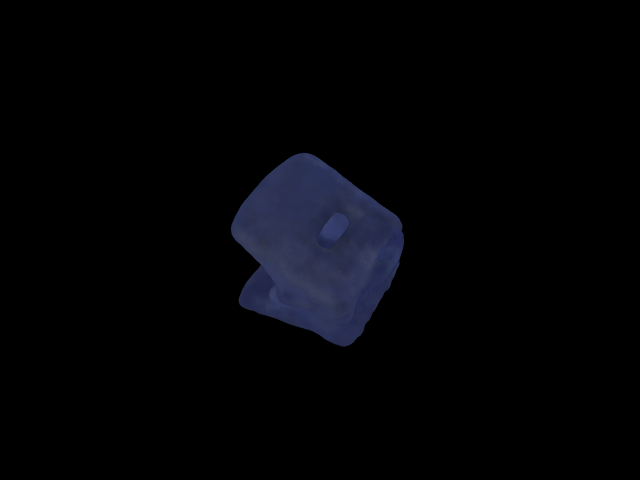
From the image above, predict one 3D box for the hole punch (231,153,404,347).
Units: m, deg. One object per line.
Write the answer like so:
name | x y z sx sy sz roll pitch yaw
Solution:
hole punch | 0.004 0.001 0.400 0.101 0.091 0.109 18 44 19
